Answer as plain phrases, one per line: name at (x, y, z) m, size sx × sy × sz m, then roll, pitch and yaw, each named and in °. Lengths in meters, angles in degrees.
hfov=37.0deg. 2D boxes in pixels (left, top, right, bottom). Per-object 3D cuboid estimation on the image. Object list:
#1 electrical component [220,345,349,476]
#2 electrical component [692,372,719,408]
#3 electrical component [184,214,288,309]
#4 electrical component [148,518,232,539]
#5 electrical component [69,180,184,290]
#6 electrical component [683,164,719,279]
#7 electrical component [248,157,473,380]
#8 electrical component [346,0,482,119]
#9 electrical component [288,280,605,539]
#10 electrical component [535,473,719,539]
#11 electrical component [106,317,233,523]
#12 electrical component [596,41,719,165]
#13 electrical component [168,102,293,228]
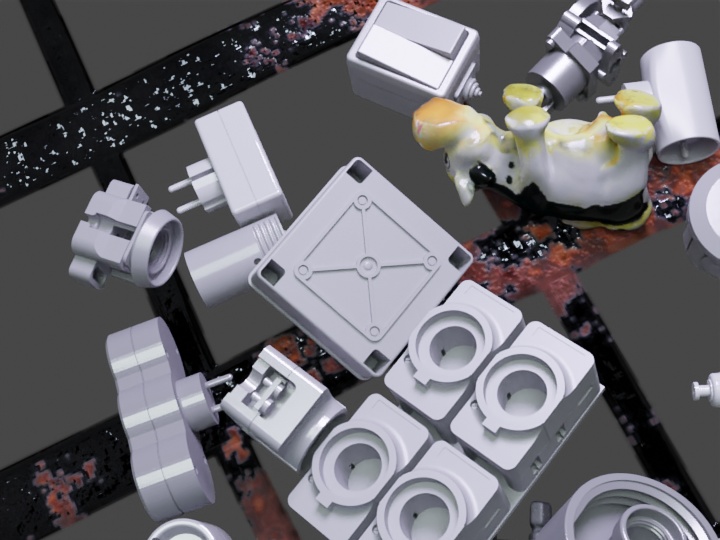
electrical component at (-0.045, 0.094, 0.694) m, size 0.056 × 0.089 × 0.050 m, roll 35°, pitch 77°, yaw 17°
electrical component at (0.255, 0.076, 0.693) m, size 0.078 × 0.040 × 0.040 m, roll -3°, pitch 70°, yaw 6°
electrical component at (-0.078, -0.009, 0.761) m, size 0.081 × 0.043 × 0.043 m, roll -24°, pitch 69°, yaw -2°
electrical component at (-0.109, 0.187, 0.690) m, size 0.055 × 0.047 × 0.055 m, roll -2°, pitch 70°, yaw 6°
electrical component at (-0.163, -0.020, 0.768) m, size 0.057 × 0.058 × 0.078 m, roll 17°, pitch 72°, yaw 15°
electrical component at (0.260, -0.031, 0.726) m, size 0.080 × 0.051 × 0.080 m, roll -2°, pitch 70°, yaw 6°
electrical component at (0.000, 0.000, 0.724) m, size 0.109 × 0.056 × 0.108 m, roll 41°, pitch 78°, yaw -5°
electrical component at (0.046, -0.151, 0.790) m, size 0.096 × 0.061 × 0.061 m, roll 25°, pitch 75°, yaw 14°
electrical component at (0.055, 0.108, 0.681) m, size 0.105 × 0.060 × 0.186 m, roll 33°, pitch 76°, yaw 30°
electrical component at (0.162, 0.171, 0.633) m, size 0.108 × 0.060 × 0.108 m, roll 9°, pitch 45°, yaw -9°
electrical component at (-0.117, 0.091, 0.715) m, size 0.074 × 0.052 × 0.138 m, roll -20°, pitch 59°, yaw -1°
electrical component at (0.210, -0.117, 0.768) m, size 0.079 × 0.043 × 0.077 m, roll -6°, pitch 69°, yaw 4°
electrical component at (-0.102, -0.065, 0.783) m, size 0.076 × 0.047 × 0.083 m, roll -24°, pitch 69°, yaw -2°
